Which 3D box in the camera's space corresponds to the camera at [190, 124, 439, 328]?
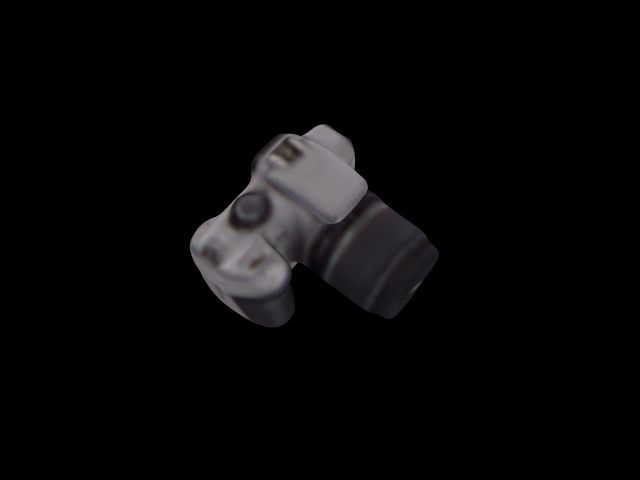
[{"bbox_3d":[0.004,0.001,0.400,0.136,0.101,0.143,37,71,15],"label":"camera"}]
